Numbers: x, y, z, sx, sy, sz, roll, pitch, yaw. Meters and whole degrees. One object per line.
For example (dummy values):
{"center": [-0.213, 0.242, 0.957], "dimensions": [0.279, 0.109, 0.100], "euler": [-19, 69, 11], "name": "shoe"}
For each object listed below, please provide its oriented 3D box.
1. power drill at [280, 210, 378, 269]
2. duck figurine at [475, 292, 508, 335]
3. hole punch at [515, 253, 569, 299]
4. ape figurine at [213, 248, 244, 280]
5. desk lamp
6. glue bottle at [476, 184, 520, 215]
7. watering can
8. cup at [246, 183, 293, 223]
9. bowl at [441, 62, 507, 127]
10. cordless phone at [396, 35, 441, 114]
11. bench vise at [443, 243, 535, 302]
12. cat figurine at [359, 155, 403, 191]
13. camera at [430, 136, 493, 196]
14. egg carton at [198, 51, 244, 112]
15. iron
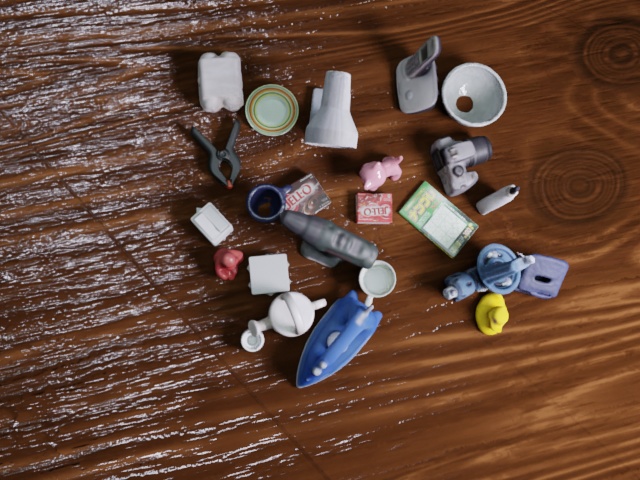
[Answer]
{"center": [0.012, 0.005, 1.291], "dimensions": [0.229, 0.208, 0.076], "euler": [22, 80, -3], "name": "power drill"}
{"center": [0.423, 0.177, 1.377], "dimensions": [0.077, 0.086, 0.104], "euler": [12, 81, -4], "name": "duck figurine"}
{"center": [0.539, 0.090, 1.400], "dimensions": [0.108, 0.091, 0.101], "euler": [13, 81, -4], "name": "hole punch"}
{"center": [-0.211, 0.050, 1.319], "dimensions": [0.078, 0.092, 0.076], "euler": [-32, 87, -9], "name": "ape figurine"}
{"center": [0.026, -0.289, 1.330], "dimensions": [0.118, 0.213, 0.203], "euler": [5, 82, -5], "name": "desk lamp"}
{"center": [0.438, -0.105, 1.373], "dimensions": [0.078, 0.173, 0.037], "euler": [-33, 87, -9], "name": "glue bottle"}
{"center": [-0.069, 0.169, 1.267], "dimensions": [0.173, 0.194, 0.101], "euler": [-42, 88, -10], "name": "watering can"}
{"center": [-0.117, -0.087, 1.347], "dimensions": [0.118, 0.095, 0.092], "euler": [-36, 87, -10], "name": "cup"}
{"center": [0.380, -0.357, 1.450], "dimensions": [0.167, 0.074, 0.167], "euler": [1, 82, -6], "name": "bowl"}
{"center": [0.250, -0.397, 1.385], "dimensions": [0.094, 0.185, 0.147], "euler": [-6, 83, -7], "name": "cordless phone"}
{"center": [0.394, 0.090, 1.318], "dimensions": [0.207, 0.219, 0.121], "euler": [-43, 88, -10], "name": "bench vise"}
{"center": [0.144, -0.166, 1.376], "dimensions": [0.128, 0.117, 0.067], "euler": [-30, 86, -9], "name": "cat figurine"}
{"center": [0.361, -0.198, 1.413], "dimensions": [0.137, 0.100, 0.143], "euler": [-18, 85, -8], "name": "camera"}
{"center": [-0.241, -0.382, 1.385], "dimensions": [0.107, 0.069, 0.150], "euler": [-6, 83, -7], "name": "egg carton"}
{"center": [0.036, 0.239, 1.296], "dimensions": [0.118, 0.141, 0.258], "euler": [39, 80, 0], "name": "iron"}
